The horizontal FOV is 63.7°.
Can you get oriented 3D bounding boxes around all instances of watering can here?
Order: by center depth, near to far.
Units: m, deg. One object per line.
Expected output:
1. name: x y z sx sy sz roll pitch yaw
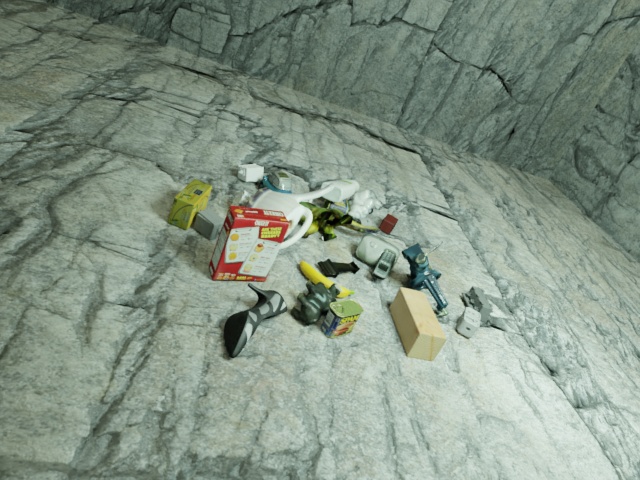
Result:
1. watering can: -0.117 -0.109 1.740 0.226 0.101 0.354 27 57 17

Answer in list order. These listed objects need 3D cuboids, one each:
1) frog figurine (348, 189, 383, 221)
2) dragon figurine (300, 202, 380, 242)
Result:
1. frog figurine: 0.161 -0.139 2.089 0.161 0.122 0.137 -17 14 -41
2. dragon figurine: 0.006 -0.096 1.915 0.409 0.120 0.247 8 23 -32
